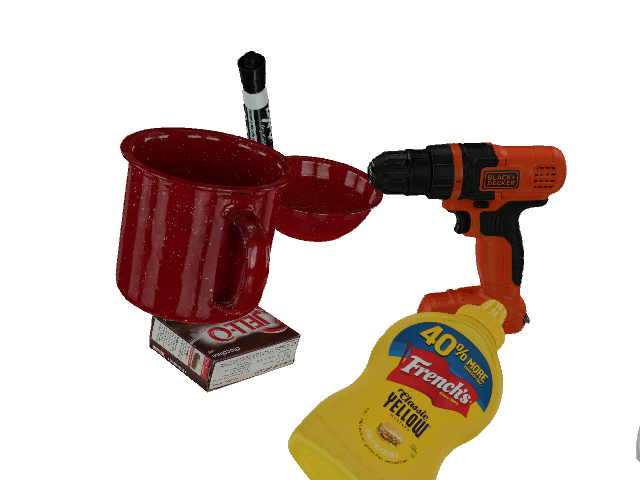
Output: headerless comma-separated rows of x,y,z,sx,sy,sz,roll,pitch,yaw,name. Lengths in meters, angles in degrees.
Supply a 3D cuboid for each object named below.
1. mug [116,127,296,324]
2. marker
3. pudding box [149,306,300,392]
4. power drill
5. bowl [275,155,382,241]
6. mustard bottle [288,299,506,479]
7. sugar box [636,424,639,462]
-0.059,-0.003,0.566,0.093,0.081,0.117,-4,27,-34,mug
-0.044,-0.086,0.759,0.020,0.020,0.121,0,-39,3,marker
-0.089,0.093,0.996,0.090,0.039,0.113,30,30,36,pudding box
0.133,-0.002,1.005,0.184,0.188,0.057,-1,25,-5,power drill
-0.011,-0.043,1.240,0.162,0.055,0.162,7,27,-4,bowl
0.072,0.106,0.744,0.191,0.096,0.058,-43,-10,-31,mustard bottle
0.300,0.148,0.718,0.048,0.093,0.176,-15,30,-37,sugar box
